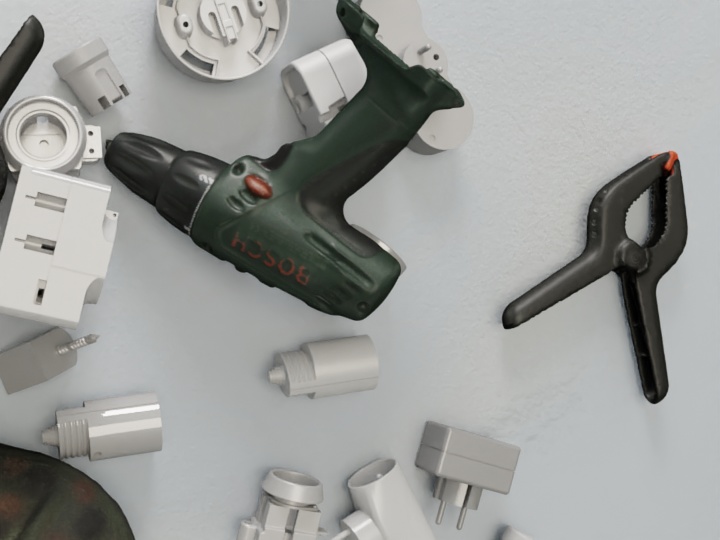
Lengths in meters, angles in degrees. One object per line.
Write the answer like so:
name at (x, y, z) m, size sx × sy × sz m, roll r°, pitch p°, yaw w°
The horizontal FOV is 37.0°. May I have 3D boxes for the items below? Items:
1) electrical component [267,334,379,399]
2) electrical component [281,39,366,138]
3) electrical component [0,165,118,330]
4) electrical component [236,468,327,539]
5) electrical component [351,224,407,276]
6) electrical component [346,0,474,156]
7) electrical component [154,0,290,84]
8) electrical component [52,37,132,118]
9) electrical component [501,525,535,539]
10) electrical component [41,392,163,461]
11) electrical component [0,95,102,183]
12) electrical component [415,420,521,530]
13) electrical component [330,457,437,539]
electrical component at (-0.031, 0.076, 0.821) m, size 0.081 × 0.043 × 0.043 m, roll -7°, pitch 91°, yaw -19°
electrical component at (-0.011, -0.124, 0.826) m, size 0.059 × 0.054 × 0.095 m, roll -28°, pitch 97°, yaw -17°
electrical component at (-0.202, -0.011, 0.709) m, size 0.062 × 0.150 × 0.089 m, roll 14°, pitch 84°, yaw -17°
electrical component at (-0.055, 0.183, 0.810) m, size 0.066 × 0.048 × 0.055 m, roll 14°, pitch 92°, yaw -18°
electrical component at (0.000, 0.000, 0.828) m, size 0.055 × 0.055 × 0.047 m, roll 41°, pitch 81°, yaw -14°
electrical component at (0.044, -0.157, 0.835) m, size 0.052 × 0.074 × 0.138 m, roll -31°, pitch 98°, yaw -17°
electrical component at (-0.103, -0.187, 0.791) m, size 0.099 × 0.064 × 0.099 m, roll 0°, pitch 89°, yaw -19°
electrical component at (-0.192, -0.138, 0.774) m, size 0.040 × 0.040 × 0.046 m, roll -36°, pitch 105°, yaw -16°
electrical component at (0.126, 0.237, 0.873) m, size 0.040 × 0.040 × 0.046 m, roll 32°, pitch 84°, yaw -15°
electrical component at (-0.185, 0.114, 0.768) m, size 0.081 × 0.043 × 0.043 m, roll -6°, pitch 91°, yaw -19°
electrical component at (-0.221, -0.090, 0.751) m, size 0.078 × 0.057 × 0.058 m, roll -3°, pitch 86°, yaw -16°
electrical component at (0.080, 0.167, 0.854) m, size 0.066 × 0.047 × 0.076 m, roll 18°, pitch 83°, yaw -17°
electrical component at (0.012, 0.198, 0.830) m, size 0.079 × 0.043 × 0.077 m, roll -30°, pitch 100°, yaw -21°
